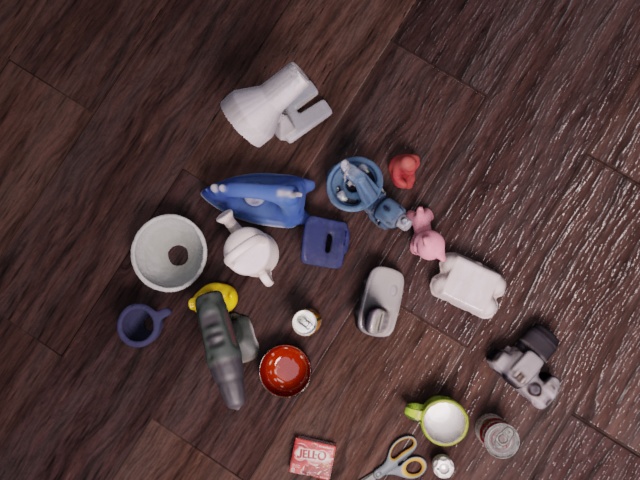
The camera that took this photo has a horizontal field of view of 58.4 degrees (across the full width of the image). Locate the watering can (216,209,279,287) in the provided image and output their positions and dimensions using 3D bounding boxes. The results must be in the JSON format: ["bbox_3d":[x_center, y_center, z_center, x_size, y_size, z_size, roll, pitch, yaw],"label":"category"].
[{"bbox_3d":[-0.153,0.019,1.182,0.173,0.194,0.101,35,88,6],"label":"watering can"}]

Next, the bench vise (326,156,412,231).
[{"bbox_3d":[0.104,-0.105,1.166,0.207,0.220,0.121,20,86,5],"label":"bench vise"}]

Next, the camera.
[{"bbox_3d":[0.440,0.252,1.175,0.143,0.101,0.137,42,88,6],"label":"camera"}]

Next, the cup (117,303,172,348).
[{"bbox_3d":[-0.363,0.175,1.230,0.117,0.095,0.091,-26,84,1],"label":"cup"}]

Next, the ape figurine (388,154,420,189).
[{"bbox_3d":[0.184,-0.155,1.230,0.078,0.092,0.076,-41,84,-1],"label":"ape figurine"}]

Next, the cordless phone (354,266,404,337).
[{"bbox_3d":[0.122,0.126,1.162,0.094,0.185,0.148,10,86,5],"label":"cordless phone"}]

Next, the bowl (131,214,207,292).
[{"bbox_3d":[-0.320,0.030,1.251,0.167,0.075,0.167,0,85,3],"label":"bowl"}]

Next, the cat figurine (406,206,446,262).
[{"bbox_3d":[0.222,-0.010,1.202,0.067,0.118,0.128,-13,84,2],"label":"cat figurine"}]

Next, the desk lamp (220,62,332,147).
[{"bbox_3d":[-0.088,-0.280,1.195,0.203,0.213,0.118,-36,84,0],"label":"desk lamp"}]

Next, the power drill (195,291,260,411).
[{"bbox_3d":[-0.182,0.215,1.159,0.075,0.208,0.229,-21,84,2],"label":"power drill"}]

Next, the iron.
[{"bbox_3d":[-0.145,-0.097,1.219,0.258,0.141,0.119,5,85,4],"label":"iron"}]

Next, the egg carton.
[{"bbox_3d":[0.313,0.095,1.212,0.150,0.069,0.107,24,87,5],"label":"egg carton"}]

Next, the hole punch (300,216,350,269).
[{"bbox_3d":[0.011,0.004,1.226,0.101,0.091,0.109,7,85,4],"label":"hole punch"}]

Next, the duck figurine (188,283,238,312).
[{"bbox_3d":[-0.233,0.130,1.231,0.104,0.086,0.077,-12,84,2],"label":"duck figurine"}]
